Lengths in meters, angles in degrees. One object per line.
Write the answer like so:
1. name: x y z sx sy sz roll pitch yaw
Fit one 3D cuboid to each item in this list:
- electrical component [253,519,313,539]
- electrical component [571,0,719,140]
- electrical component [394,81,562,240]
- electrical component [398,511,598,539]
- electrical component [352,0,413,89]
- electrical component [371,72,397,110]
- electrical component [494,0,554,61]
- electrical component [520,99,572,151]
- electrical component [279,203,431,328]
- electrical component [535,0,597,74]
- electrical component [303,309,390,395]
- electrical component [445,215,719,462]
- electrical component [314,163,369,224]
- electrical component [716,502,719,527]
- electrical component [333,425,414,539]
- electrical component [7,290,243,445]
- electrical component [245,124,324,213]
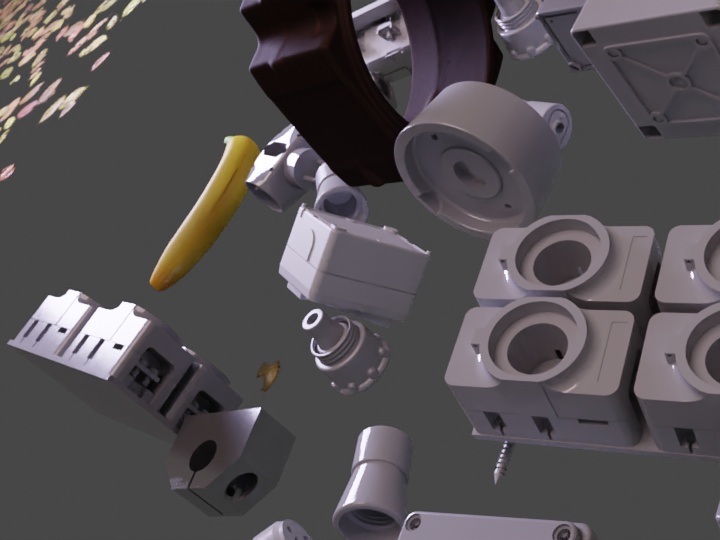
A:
1. electrical component: -0.055 0.180 0.639 0.055 0.045 0.045 -37 33 10
2. electrical component: 0.204 -0.135 0.656 0.109 0.109 0.056 3 57 49
3. electrical component: 0.085 -0.078 0.729 0.108 0.108 0.060 2 48 49
4. electrical component: 0.059 0.175 0.508 0.109 0.056 0.108 -8 47 43
5. electrical component: 0.011 -0.200 0.985 0.121 0.079 0.063 -17 63 36
6. electrical component: -0.002 -0.146 0.958 0.062 0.043 0.043 -27 36 26
7. electrical component: 0.128 -0.202 0.860 0.048 0.062 0.048 -29 35 23
8. electrical component: 0.120 -0.105 0.779 0.065 0.044 0.044 17 66 49
9. electrical component: 0.000 0.000 0.755 0.062 0.096 0.061 37 110 58
10. electrical component: 0.189 -0.189 0.778 0.096 0.061 0.061 5 56 50
11. electrical component: -0.013 0.051 0.725 0.048 0.062 0.048 -29 35 23
12. electrical component: 0.146 0.031 0.534 0.186 0.060 0.105 0 51 31
13. electrical component: -0.018 -0.063 0.883 0.044 0.044 0.065 -35 29 14
14. electrical component: 0.197 0.086 0.422 0.096 0.061 0.061 -27 15 41
15. electrical component: 0.011 0.125 0.635 0.044 0.044 0.065 -23 33 30
16. electrical component: -0.185 0.076 0.845 0.186 0.105 0.060 7 58 51
17. electrical component: -0.053 -0.091 0.950 0.077 0.043 0.079 -52 33 -13
